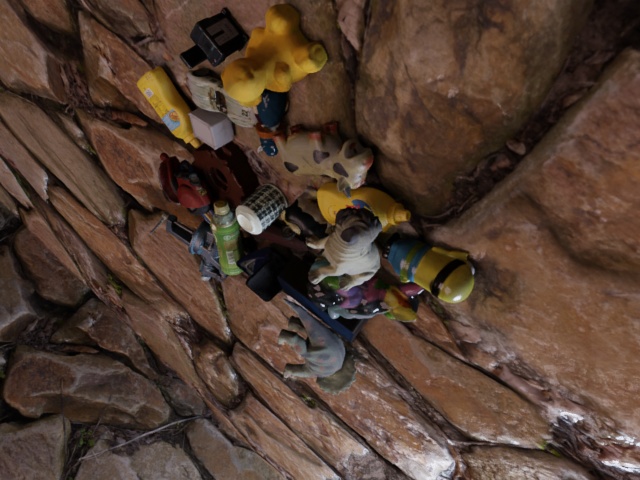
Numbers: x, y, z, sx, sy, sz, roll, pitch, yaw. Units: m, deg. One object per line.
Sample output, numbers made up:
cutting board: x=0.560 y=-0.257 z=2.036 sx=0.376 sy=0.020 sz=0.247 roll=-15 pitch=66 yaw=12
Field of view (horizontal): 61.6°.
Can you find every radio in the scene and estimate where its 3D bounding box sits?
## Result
radio: x=0.010 y=0.144 z=1.293 sx=0.230 sy=0.073 sz=0.131 roll=36 pitch=164 yaw=17

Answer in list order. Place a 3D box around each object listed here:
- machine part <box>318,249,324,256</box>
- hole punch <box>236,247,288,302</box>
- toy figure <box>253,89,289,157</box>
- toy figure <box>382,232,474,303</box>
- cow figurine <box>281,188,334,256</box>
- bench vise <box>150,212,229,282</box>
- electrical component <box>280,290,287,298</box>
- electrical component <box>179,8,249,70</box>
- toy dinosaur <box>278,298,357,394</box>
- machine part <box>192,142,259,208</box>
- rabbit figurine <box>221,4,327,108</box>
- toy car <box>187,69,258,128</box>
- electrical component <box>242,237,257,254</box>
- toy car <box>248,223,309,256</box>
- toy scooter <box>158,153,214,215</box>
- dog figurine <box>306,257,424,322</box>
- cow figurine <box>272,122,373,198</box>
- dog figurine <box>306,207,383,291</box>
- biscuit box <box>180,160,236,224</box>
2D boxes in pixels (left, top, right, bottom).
machine part: x=-0.002 y=-0.004 z=1.206 sx=0.139 sy=0.039 sz=0.084 roll=46 pitch=156 yaw=-4
hole punch: x=-0.137 y=0.076 z=1.365 sx=0.092 sy=0.116 sz=0.142 roll=46 pitch=176 yaw=47
toy figure: x=-0.094 y=-0.231 z=1.036 sx=0.064 sy=0.058 sz=0.154 roll=13 pitch=137 yaw=7
toy figure: x=0.198 y=0.053 z=0.994 sx=0.180 sy=0.089 sz=0.082 roll=26 pitch=150 yaw=24
cow figurine: x=0.001 y=-0.021 z=1.127 sx=0.167 sy=0.098 sz=0.068 roll=44 pitch=141 yaw=2
bench vise: x=-0.341 y=0.005 z=1.500 sx=0.241 sy=0.129 sz=0.223 roll=30 pitch=141 yaw=5
electrical component: x=-0.101 y=0.120 z=1.464 sx=0.063 sy=0.021 sz=0.093 roll=28 pitch=144 yaw=27
electrical component: x=-0.195 y=-0.354 z=0.962 sx=0.074 sy=0.119 sz=0.048 roll=53 pitch=147 yaw=-7
toy dinosaur: x=0.002 y=0.278 z=1.362 sx=0.192 sy=0.131 sz=0.404 roll=9 pitch=149 yaw=9
machine part: x=-0.228 y=-0.155 z=1.274 sx=0.180 sy=0.056 sz=0.179 roll=30 pitch=146 yaw=23
rabbit figurine: x=-0.102 y=-0.285 z=0.884 sx=0.162 sy=0.173 sz=0.121 roll=-13 pitch=120 yaw=49
toy car: x=-0.199 y=-0.289 z=1.094 sx=0.202 sy=0.056 sz=0.073 roll=28 pitch=144 yaw=25
electrical component: x=-0.201 y=0.031 z=1.457 sx=0.078 sy=0.045 sz=0.102 roll=25 pitch=142 yaw=27
toy car: x=-0.106 y=-0.018 z=1.290 sx=0.202 sy=0.053 sz=0.089 roll=16 pitch=153 yaw=36
toy scooter: x=-0.335 y=-0.140 z=1.300 sx=0.184 sy=0.075 sz=0.135 roll=21 pitch=134 yaw=36
dog figurine: x=0.103 y=0.109 z=1.122 sx=0.219 sy=0.108 sz=0.191 roll=1 pitch=151 yaw=35
cow figurine: x=0.012 y=-0.148 z=0.988 sx=0.195 sy=0.085 sz=0.127 roll=8 pitch=126 yaw=41
dog figurine: x=0.080 y=0.012 z=0.994 sx=0.190 sy=0.172 sz=0.121 roll=-35 pitch=64 yaw=52
biscuit box: x=-0.307 y=-0.115 z=1.400 sx=0.203 sy=0.063 sz=0.059 roll=42 pitch=146 yaw=5
